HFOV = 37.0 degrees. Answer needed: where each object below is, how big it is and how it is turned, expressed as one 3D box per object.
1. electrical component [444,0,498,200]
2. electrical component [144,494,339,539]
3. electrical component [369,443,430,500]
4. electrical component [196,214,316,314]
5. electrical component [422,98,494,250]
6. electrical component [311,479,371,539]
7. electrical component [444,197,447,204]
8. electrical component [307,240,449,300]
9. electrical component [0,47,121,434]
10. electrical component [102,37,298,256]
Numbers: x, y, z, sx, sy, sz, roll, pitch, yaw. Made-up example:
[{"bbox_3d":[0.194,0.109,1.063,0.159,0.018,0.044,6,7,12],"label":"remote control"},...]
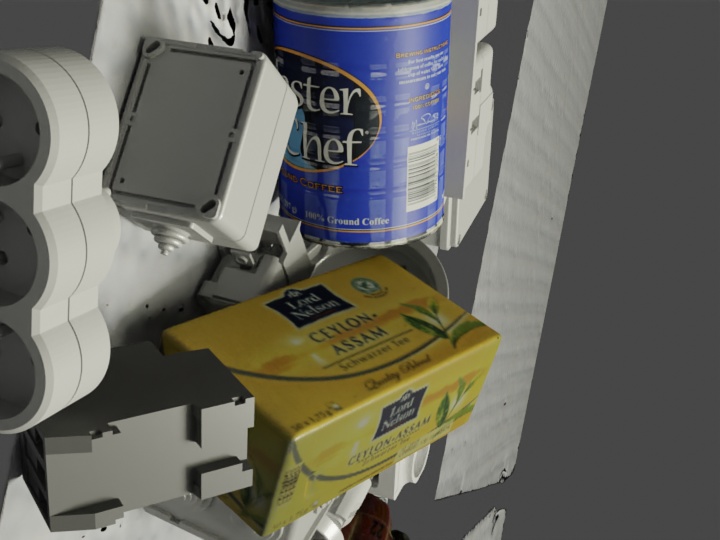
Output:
[{"bbox_3d":[0.030,-0.150,0.689,0.060,0.105,0.186,-49,146,-57],"label":"electrical component"},{"bbox_3d":[-0.057,0.106,0.591,0.099,0.100,0.048,-51,161,-56],"label":"electrical component"},{"bbox_3d":[0.026,0.105,0.906,0.089,0.062,0.150,-49,146,-57],"label":"electrical component"},{"bbox_3d":[-0.060,0.005,0.612,0.081,0.042,0.063,74,34,-54],"label":"electrical component"},{"bbox_3d":[0.075,-0.091,0.945,0.108,0.056,0.108,-54,150,-53],"label":"electrical component"},{"bbox_3d":[-0.031,0.170,0.773,0.057,0.058,0.078,-58,175,-40],"label":"electrical component"},{"bbox_3d":[0.031,-0.083,0.804,0.096,0.062,0.061,68,37,-60],"label":"electrical component"},{"bbox_3d":[0.006,0.030,0.732,0.060,0.108,0.108,83,24,-59],"label":"electrical component"},{"bbox_3d":[-0.116,-0.014,0.407,0.074,0.052,0.138,-34,133,-66],"label":"electrical component"},{"bbox_3d":[-0.074,-0.050,0.500,0.061,0.062,0.096,46,57,-69],"label":"electrical component"}]
